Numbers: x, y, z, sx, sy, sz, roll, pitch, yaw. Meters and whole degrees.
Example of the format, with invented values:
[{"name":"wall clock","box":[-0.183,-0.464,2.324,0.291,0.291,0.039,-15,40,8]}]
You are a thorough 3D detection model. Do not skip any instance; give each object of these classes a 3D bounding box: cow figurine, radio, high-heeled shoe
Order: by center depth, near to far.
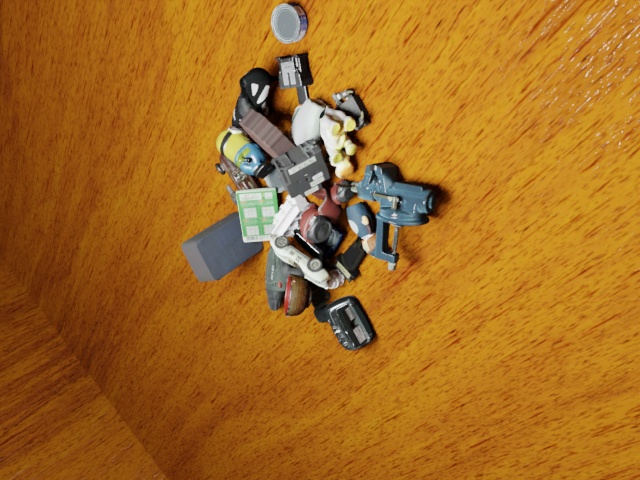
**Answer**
[{"name":"cow figurine","box":[0.035,-0.226,1.254,0.098,0.068,0.167,50,157,40]},{"name":"high-heeled shoe","box":[-0.191,-0.342,1.349,0.249,0.145,0.086,-38,85,42]},{"name":"radio","box":[-0.273,0.017,1.542,0.073,0.229,0.131,-6,112,42]}]

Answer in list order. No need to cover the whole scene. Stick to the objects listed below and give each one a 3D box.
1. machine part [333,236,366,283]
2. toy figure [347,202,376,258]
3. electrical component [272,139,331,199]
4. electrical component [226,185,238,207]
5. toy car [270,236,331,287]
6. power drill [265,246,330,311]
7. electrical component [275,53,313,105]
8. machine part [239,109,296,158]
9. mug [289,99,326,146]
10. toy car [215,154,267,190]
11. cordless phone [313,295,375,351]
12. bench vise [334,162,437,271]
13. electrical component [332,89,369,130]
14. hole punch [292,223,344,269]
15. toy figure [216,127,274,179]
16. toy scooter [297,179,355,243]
[{"name":"machine part","box":[0.084,0.048,1.397,0.084,0.039,0.138,48,135,21]},{"name":"toy figure","box":[0.117,-0.018,1.323,0.058,0.064,0.154,-25,91,19]},{"name":"electrical component","box":[-0.041,-0.163,1.284,0.058,0.115,0.134,60,174,34]},{"name":"electrical component","box":[-0.226,-0.124,1.543,0.094,0.063,0.021,54,137,3]},{"name":"toy car","box":[-0.055,0.054,1.429,0.202,0.056,0.073,33,167,22]},{"name":"power drill","box":[-0.072,0.128,1.544,0.208,0.086,0.231,20,121,40]},{"name":"electrical component","box":[-0.060,-0.383,1.290,0.075,0.048,0.119,10,116,37]},{"name":"machine part","box":[-0.122,-0.246,1.328,0.179,0.179,0.056,43,90,14]},{"name":"mug","box":[-0.026,-0.289,1.297,0.110,0.081,0.107,56,132,40]},{"name":"toy car","box":[-0.212,-0.165,1.497,0.089,0.053,0.202,-34,85,5]},{"name":"cordless phone","box":[0.053,0.239,1.504,0.184,0.089,0.146,-22,98,55]},{"name":"bench vise","box":[0.155,-0.051,1.228,0.224,0.129,0.240,12,109,28]},{"name":"electrical component","box":[0.070,-0.298,1.228,0.078,0.045,0.102,-18,99,42]},{"name":"hole punch","box":[-0.003,-0.004,1.419,0.142,0.092,0.115,39,165,12]},{"name":"toy figure","box":[-0.204,-0.229,1.424,0.180,0.089,0.082,49,168,23]},{"name":"toy scooter","box":[-0.001,-0.081,1.344,0.075,0.184,0.135,39,173,-40]}]
